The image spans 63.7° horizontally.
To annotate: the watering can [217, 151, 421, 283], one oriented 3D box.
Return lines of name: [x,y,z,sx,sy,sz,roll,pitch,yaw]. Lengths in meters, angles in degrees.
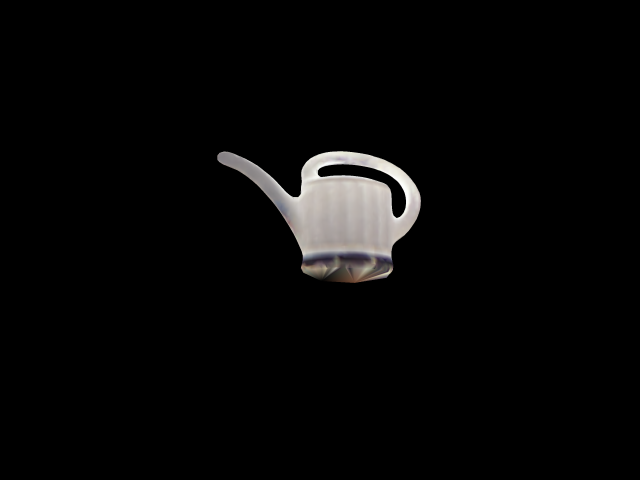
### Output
watering can: [0.003,-0.043,0.850,0.348,0.227,0.102,3,-16,-11]
